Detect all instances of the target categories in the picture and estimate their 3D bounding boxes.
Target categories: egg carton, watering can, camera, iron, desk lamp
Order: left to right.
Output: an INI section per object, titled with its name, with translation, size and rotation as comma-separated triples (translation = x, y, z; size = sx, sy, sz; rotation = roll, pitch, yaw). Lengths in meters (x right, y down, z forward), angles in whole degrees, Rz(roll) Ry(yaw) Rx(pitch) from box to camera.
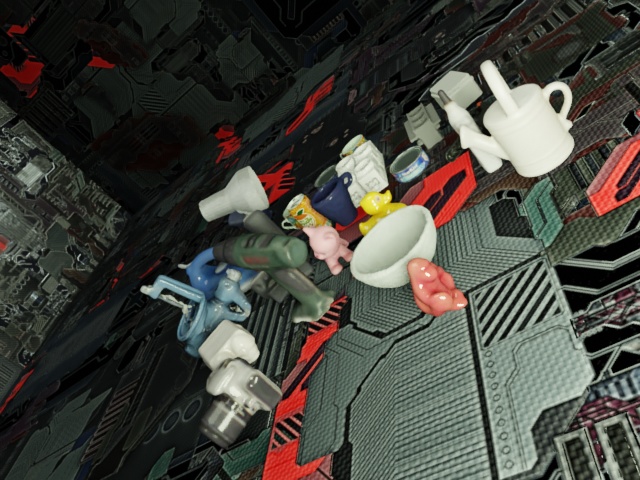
[iron]
translation = -0.240, 0.065, 1.453
size = 0.257, 0.142, 0.118
rotation = -30, 26, 31
[camera]
translation = -0.160, 0.278, 0.993
size = 0.137, 0.101, 0.142
rotation = -54, 24, -23
[egg carton]
translation = -0.186, 0.225, 1.173
size = 0.107, 0.069, 0.150
rotation = -50, 23, -14
[desk lamp]
translation = -0.199, -0.062, 1.513
size = 0.203, 0.214, 0.118
rotation = -39, 23, 12
[watering can]
translation = 0.305, -0.197, 0.913
size = 0.173, 0.194, 0.100
rotation = -41, 23, 8

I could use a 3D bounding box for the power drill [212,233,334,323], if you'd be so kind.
[power drill]
translation = -0.081, 0.066, 1.090
size = 0.228, 0.209, 0.076
rotation = -16, 35, 49

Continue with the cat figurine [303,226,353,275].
[cat figurine]
translation = 0.011, 0.004, 1.163
size = 0.067, 0.118, 0.127
rotation = -43, 22, 2

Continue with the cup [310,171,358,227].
[cup]
translation = 0.049, -0.087, 1.290
size = 0.118, 0.095, 0.091
rotation = -48, 23, -11

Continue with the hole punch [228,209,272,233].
[hole punch]
translation = -0.206, -0.069, 1.700
size = 0.101, 0.091, 0.108
rotation = -33, 25, 25

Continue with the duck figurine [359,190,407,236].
[duck figurine]
translation = 0.113, -0.056, 1.135
size = 0.104, 0.086, 0.077
rotation = -36, 23, 18

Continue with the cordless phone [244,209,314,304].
[cordless phone]
translation = -0.117, 0.033, 1.241
size = 0.148, 0.185, 0.094
rotation = -47, 23, -8

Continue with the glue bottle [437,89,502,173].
[glue bottle]
translation = 0.261, -0.200, 1.021
size = 0.037, 0.173, 0.078
rotation = -37, 23, 17

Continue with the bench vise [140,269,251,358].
[bench vise]
translation = -0.281, 0.132, 1.299
size = 0.208, 0.220, 0.121
rotation = -54, 24, -22

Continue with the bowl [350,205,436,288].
[bowl]
translation = 0.136, 0.024, 0.969
size = 0.167, 0.075, 0.167
rotation = -36, 23, 19

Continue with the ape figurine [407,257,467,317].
[ape figurine]
translation = 0.161, 0.063, 0.835
size = 0.076, 0.092, 0.078
rotation = -22, 31, 43
